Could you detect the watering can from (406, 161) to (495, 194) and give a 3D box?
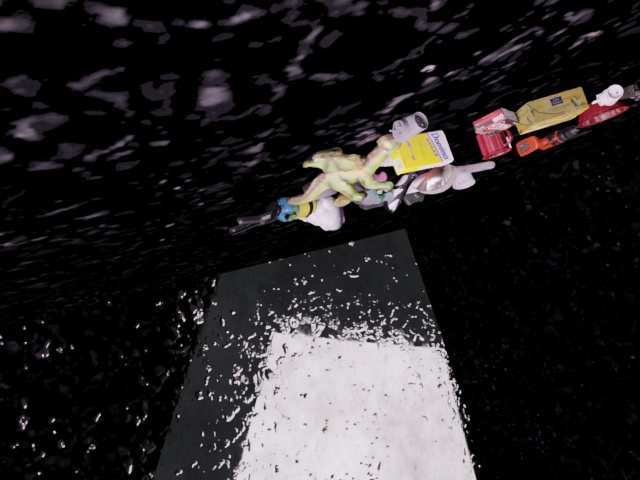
[{"bbox_3d":[0.453,-0.235,1.854,0.346,0.104,0.224,-18,174,18],"label":"watering can"}]

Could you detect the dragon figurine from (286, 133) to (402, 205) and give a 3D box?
[{"bbox_3d":[0.041,-0.182,1.335,0.408,0.124,0.240,-19,156,21],"label":"dragon figurine"}]

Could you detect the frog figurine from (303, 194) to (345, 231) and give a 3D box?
[{"bbox_3d":[0.006,-0.093,1.849,0.159,0.126,0.134,-9,140,0],"label":"frog figurine"}]
